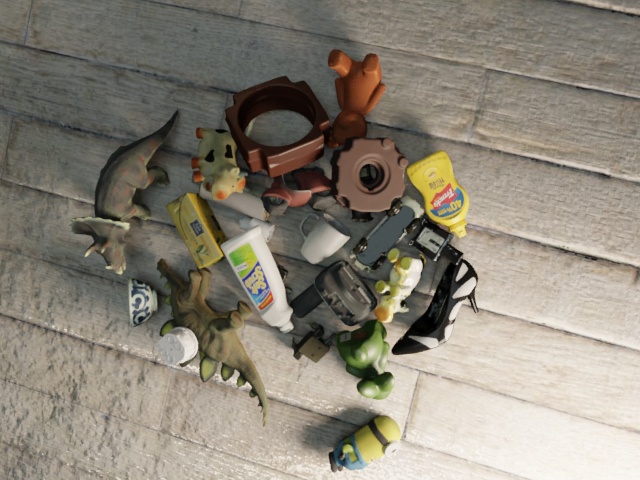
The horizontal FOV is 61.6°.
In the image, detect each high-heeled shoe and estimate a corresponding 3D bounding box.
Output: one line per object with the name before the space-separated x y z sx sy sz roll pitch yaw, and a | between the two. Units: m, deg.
high-heeled shoe | 0.246 0.147 1.185 0.249 0.086 0.145 -29 105 -6

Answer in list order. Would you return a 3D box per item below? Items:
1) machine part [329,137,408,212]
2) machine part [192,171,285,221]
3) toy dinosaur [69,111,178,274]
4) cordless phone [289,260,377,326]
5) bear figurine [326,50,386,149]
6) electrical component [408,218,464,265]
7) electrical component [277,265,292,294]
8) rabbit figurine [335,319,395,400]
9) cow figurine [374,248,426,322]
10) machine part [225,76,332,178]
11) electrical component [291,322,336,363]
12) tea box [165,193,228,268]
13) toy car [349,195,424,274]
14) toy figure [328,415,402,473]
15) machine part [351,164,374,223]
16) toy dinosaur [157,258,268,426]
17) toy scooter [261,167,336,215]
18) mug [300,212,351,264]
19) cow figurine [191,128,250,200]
machine part | 0.106 -0.143 1.172 0.179 0.056 0.179 -2 100 -14
machine part | -0.192 -0.106 1.263 0.243 0.079 0.079 19 96 8
toy dinosaur | -0.456 -0.131 1.250 0.131 0.192 0.404 22 97 6
cordless phone | 0.025 0.149 1.247 0.184 0.089 0.146 -40 87 21
bear figurine | 0.067 -0.299 1.185 0.120 0.132 0.195 17 90 21
electrical component | 0.264 0.010 1.191 0.119 0.047 0.074 31 98 19
electrical component | -0.105 0.091 1.284 0.094 0.021 0.063 25 96 8
rabbit figurine | 0.122 0.286 1.203 0.121 0.159 0.170 -25 104 1
cow figurine | 0.179 0.105 1.208 0.068 0.098 0.167 30 105 41
machine part | -0.092 -0.250 1.187 0.201 0.087 0.201 -25 65 -11
electrical component | -0.020 0.242 1.268 0.078 0.045 0.102 33 102 -22
tea box | -0.282 -0.024 1.272 0.068 0.098 0.169 -30 89 11
toy car | 0.151 -0.012 1.219 0.073 0.056 0.201 41 100 -1
toy figure | 0.103 0.472 1.238 0.180 0.082 0.089 -27 90 12
machine part | 0.088 -0.108 1.234 0.084 0.039 0.138 -10 89 2
toy dinosaur | -0.252 0.225 1.280 0.472 0.105 0.198 45 107 14
toy scooter | -0.053 -0.129 1.222 0.184 0.075 0.135 -8 65 -22
mug | -0.003 -0.004 1.234 0.109 0.081 0.107 39 105 5
cow figurine | -0.222 -0.168 1.208 0.127 0.085 0.195 -3 53 -1
